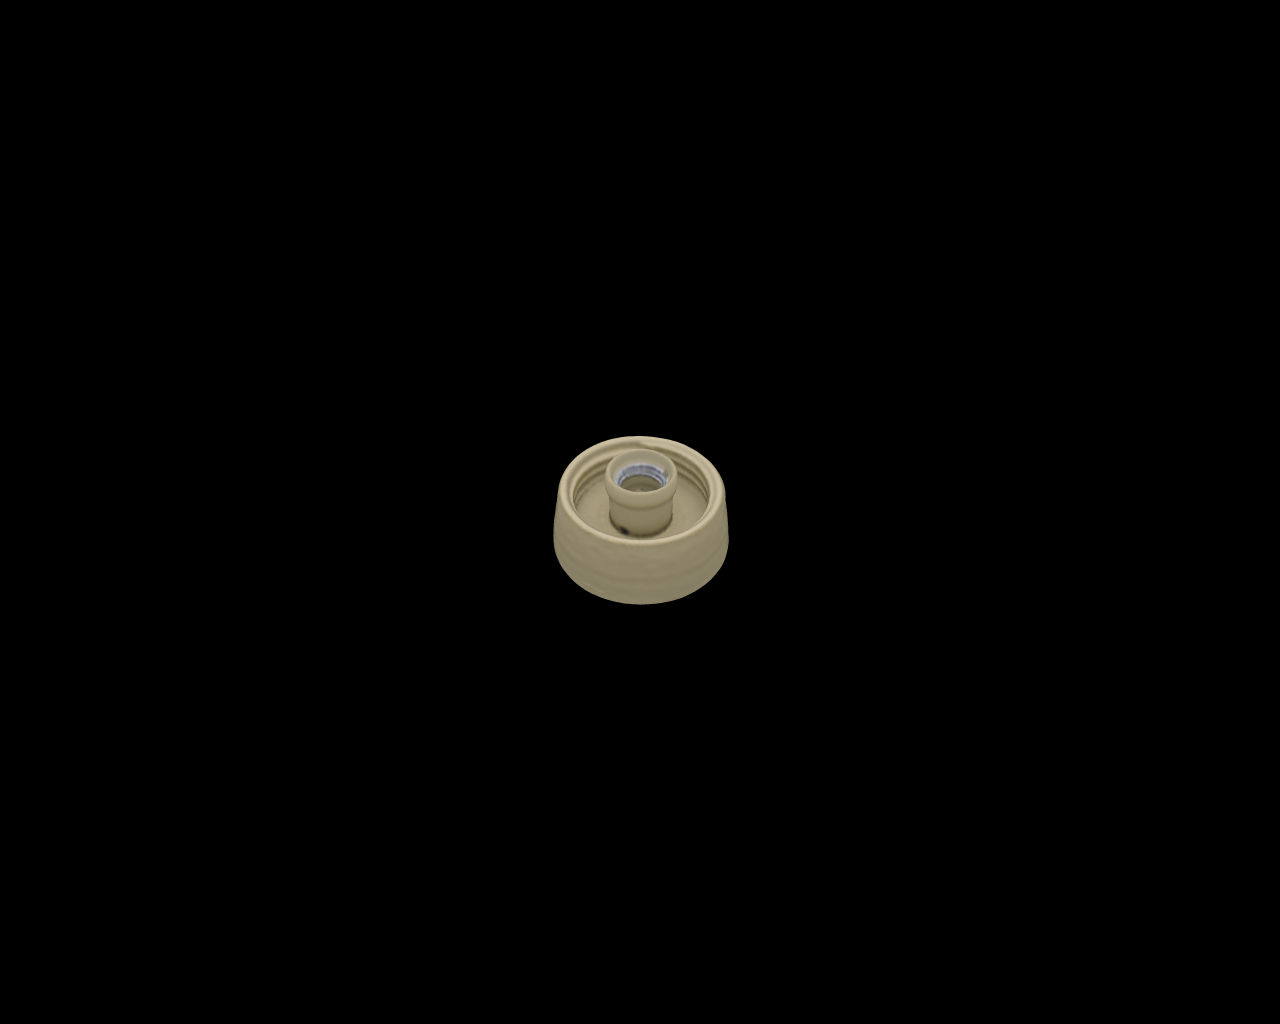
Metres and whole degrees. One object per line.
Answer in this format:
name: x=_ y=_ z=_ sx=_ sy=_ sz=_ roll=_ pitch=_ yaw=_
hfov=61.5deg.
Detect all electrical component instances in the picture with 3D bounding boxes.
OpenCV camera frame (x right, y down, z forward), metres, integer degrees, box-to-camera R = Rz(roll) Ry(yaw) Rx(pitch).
electrical component: x=0.001 y=-0.003 z=0.650 sx=0.108 sy=0.060 sz=0.108 roll=0 pitch=43 yaw=0
